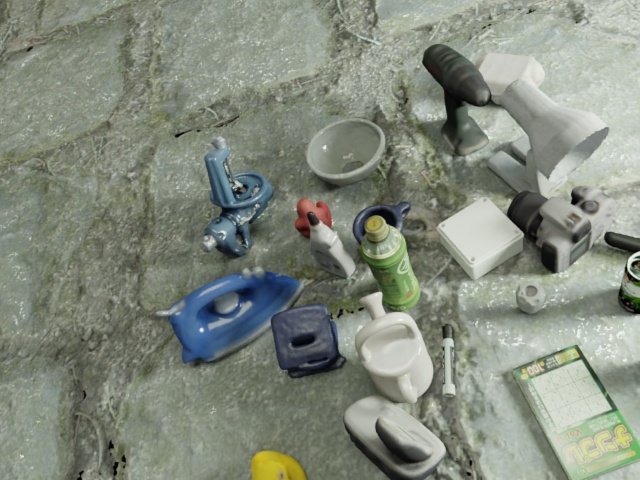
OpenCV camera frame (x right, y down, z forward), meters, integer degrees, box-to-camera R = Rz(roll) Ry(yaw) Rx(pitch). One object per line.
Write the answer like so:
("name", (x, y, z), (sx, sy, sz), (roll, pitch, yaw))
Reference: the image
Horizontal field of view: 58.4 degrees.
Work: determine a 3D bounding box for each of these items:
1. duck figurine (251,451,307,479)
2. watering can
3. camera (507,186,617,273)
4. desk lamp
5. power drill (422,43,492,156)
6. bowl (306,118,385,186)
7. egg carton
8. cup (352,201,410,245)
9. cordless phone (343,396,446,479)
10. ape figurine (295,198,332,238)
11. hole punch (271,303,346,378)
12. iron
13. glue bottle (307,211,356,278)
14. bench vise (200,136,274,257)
("duck figurine", (-0.071, 0.356, 0.859), (0.077, 0.086, 0.104), (-45, 53, -14))
("watering can", (0.103, 0.160, 0.866), (0.101, 0.194, 0.172), (-40, 52, -10))
("camera", (0.397, -0.043, 0.962), (0.143, 0.101, 0.136), (-40, 52, -10))
("desk lamp", (0.378, -0.165, 0.984), (0.118, 0.214, 0.202), (-35, 52, -6))
("power drill", (0.270, -0.266, 1.099), (0.075, 0.209, 0.229), (-25, 51, 2))
("bowl", (0.059, -0.171, 1.194), (0.167, 0.075, 0.167), (-10, 53, 14))
("egg carton", (0.384, -0.334, 1.195), (0.149, 0.070, 0.107), (16, 63, 29))
("cup", (0.123, -0.012, 1.045), (0.118, 0.095, 0.091), (-38, 52, -9))
("cordless phone", (0.092, 0.263, 0.802), (0.147, 0.185, 0.094), (30, 70, 34))
("ape figurine", (-0.018, -0.049, 1.124), (0.078, 0.092, 0.076), (-27, 51, 0))
("hole punch", (-0.022, 0.171, 0.970), (0.108, 0.091, 0.101), (-15, 52, 10))
("iron", (-0.161, 0.109, 1.032), (0.258, 0.142, 0.118), (-30, 51, -2))
("glue bottle", (0.009, 0.004, 1.025), (0.077, 0.173, 0.037), (21, 66, 31))
("bench vise", (-0.173, -0.081, 1.122), (0.121, 0.220, 0.207), (-3, 55, 18))
